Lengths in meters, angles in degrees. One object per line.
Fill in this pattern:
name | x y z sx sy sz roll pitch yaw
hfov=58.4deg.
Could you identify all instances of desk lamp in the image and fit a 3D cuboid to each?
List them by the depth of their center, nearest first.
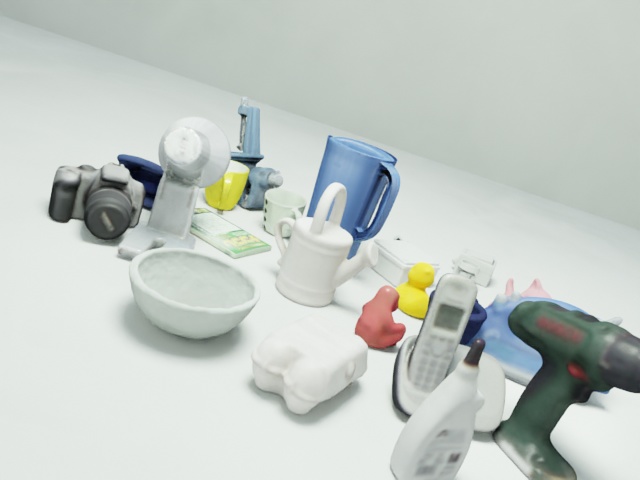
desk lamp | -0.223 -0.087 0.920 0.118 0.213 0.203 17 19 -6

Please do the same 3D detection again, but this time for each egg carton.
egg carton | -0.009 0.147 0.696 0.107 0.069 0.151 28 21 24

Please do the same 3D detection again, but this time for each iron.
iron | 0.344 0.149 0.917 0.258 0.141 0.118 19 19 -1

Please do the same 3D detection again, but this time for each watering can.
watering can | 0.009 0.003 0.921 0.173 0.194 0.101 18 19 -2

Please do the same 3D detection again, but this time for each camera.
camera | -0.351 -0.065 0.910 0.143 0.101 0.136 11 20 -23

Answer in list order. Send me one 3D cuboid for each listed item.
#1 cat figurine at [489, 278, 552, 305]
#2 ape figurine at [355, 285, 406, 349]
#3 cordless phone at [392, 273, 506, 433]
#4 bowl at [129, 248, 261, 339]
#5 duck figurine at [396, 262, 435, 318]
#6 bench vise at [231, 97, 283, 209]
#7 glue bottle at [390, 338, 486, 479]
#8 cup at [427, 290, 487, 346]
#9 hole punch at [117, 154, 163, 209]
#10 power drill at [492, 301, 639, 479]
cat figurine | 0.384 0.119 1.073 0.067 0.118 0.127 10 21 -25
ape figurine | 0.093 0.111 0.858 0.076 0.092 0.077 4 24 -37
cordless phone | 0.178 0.140 0.715 0.148 0.185 0.094 15 19 -11
bowl | -0.164 0.077 0.733 0.167 0.075 0.167 17 19 -6
duck figurine | 0.177 0.083 1.026 0.077 0.086 0.104 16 19 -9
bench vise | -0.148 -0.192 1.272 0.207 0.220 0.122 24 20 15
glue bottle | 0.134 0.176 0.592 0.078 0.173 0.037 9 21 -25
cup | 0.207 0.134 0.898 0.091 0.095 0.118 30 22 30
hole punch | -0.332 -0.120 1.096 0.108 0.091 0.101 19 19 0
power drill | 0.297 0.182 0.675 0.076 0.208 0.228 7 22 -30
